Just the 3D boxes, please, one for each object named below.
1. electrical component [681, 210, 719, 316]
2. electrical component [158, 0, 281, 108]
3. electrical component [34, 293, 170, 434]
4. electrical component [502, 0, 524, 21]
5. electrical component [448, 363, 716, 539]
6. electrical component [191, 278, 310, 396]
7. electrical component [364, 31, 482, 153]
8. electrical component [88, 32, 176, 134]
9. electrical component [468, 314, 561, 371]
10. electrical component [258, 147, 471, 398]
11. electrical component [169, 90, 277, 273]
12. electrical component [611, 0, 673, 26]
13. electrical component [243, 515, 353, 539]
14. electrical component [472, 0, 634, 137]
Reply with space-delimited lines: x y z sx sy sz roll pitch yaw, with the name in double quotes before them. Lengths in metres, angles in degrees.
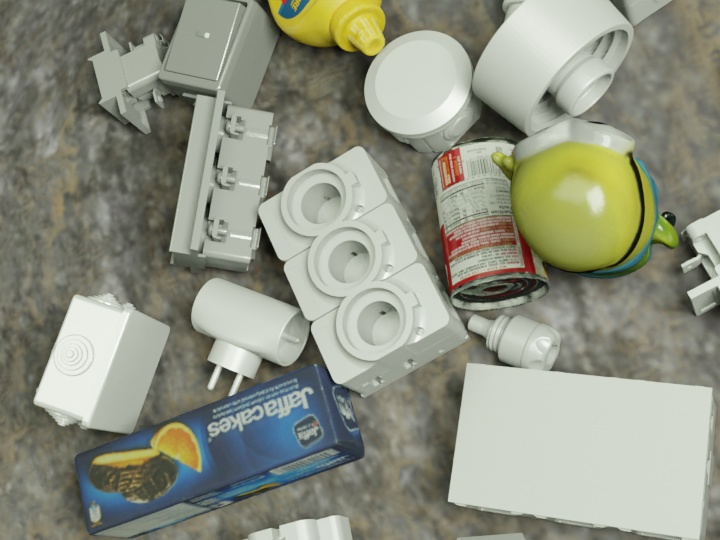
"electrical component" 0.241 -0.008 0.681 0.081 0.042 0.063 -29 65 11
"electrical component" -0.115 -0.167 0.853 0.062 0.061 0.096 16 81 24
"electrical component" -0.190 0.070 0.793 0.048 0.099 0.099 17 81 12
"electrical component" 0.124 -0.186 0.777 0.043 0.043 0.062 12 81 24
"electrical component" 0.141 0.114 0.673 0.150 0.062 0.089 4 76 22
"electrical component" -0.087 0.054 0.787 0.077 0.044 0.079 19 82 25
"electrical component" 0.048 -0.129 0.785 0.080 0.051 0.080 -6 73 19
"electrical component" -0.182 -0.159 0.888 0.064 0.042 0.081 -23 69 10
"electrical component" 0.102 0.046 0.723 0.061 0.035 0.035 22 84 28
"electrical component" 0.000 0.000 0.760 0.089 0.062 0.150 -30 66 10
"electrical component" -0.102 -0.062 0.812 0.063 0.078 0.121 9 77 -7
"electrical component" 0.189 -0.234 0.756 0.062 0.061 0.096 -33 66 9
"electrical component" -0.041 0.202 0.720 0.078 0.058 0.057 -18 66 15
"electrical component" 0.136 -0.138 0.726 0.108 0.108 0.060 -44 71 4
